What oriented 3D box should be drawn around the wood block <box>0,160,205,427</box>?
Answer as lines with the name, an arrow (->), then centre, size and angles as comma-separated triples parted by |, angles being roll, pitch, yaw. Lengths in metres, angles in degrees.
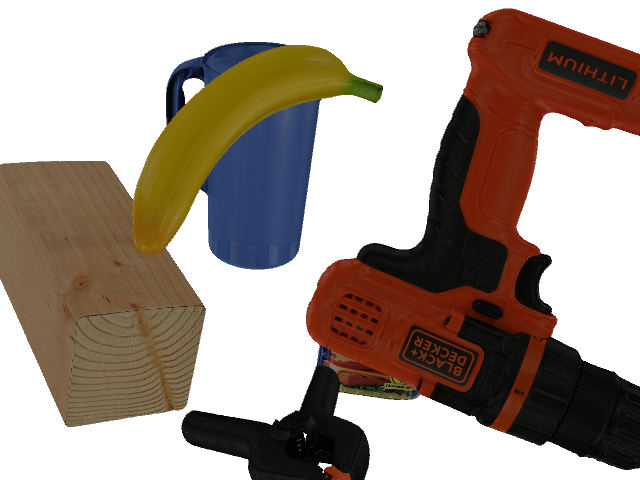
wood block -> -0.168, 0.029, 0.776 | 0.090, 0.091, 0.206 | -4, 33, -30

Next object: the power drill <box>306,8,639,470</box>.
power drill -> 0.106, 0.000, 0.503 | 0.184, 0.188, 0.057 | 22, 7, 3

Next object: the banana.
banana -> -0.050, -0.069, 0.646 | 0.197, 0.070, 0.037 | -38, -23, -26

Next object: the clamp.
clamp -> -0.027, 0.136, 0.714 | 0.120, 0.039, 0.171 | -21, 17, -8

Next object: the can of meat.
can of meat -> 0.048, 0.091, 0.952 | 0.102, 0.084, 0.057 | 8, 19, 1

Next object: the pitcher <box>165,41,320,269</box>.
pitcher -> -0.080, -0.095, 1.206 | 0.144, 0.243, 0.149 | -21, 38, -40
